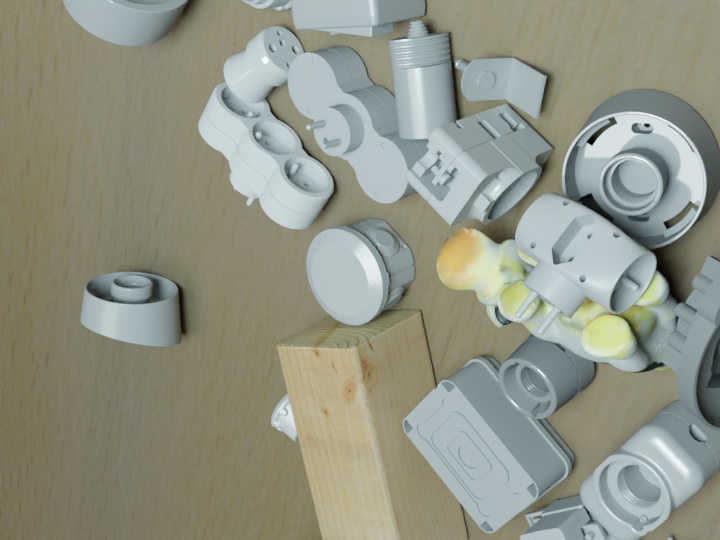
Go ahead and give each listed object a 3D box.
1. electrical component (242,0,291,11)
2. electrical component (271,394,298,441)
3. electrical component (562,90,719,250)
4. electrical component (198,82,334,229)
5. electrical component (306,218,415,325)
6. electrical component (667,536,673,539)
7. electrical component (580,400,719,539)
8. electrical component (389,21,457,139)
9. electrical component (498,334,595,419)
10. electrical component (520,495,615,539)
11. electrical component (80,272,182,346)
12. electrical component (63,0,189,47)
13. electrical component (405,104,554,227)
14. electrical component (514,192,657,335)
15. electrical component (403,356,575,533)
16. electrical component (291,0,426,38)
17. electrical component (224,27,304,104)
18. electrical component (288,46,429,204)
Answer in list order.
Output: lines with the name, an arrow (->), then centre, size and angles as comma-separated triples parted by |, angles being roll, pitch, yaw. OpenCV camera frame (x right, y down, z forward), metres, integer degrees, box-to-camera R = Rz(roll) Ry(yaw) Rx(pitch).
electrical component -> -0.079, -0.225, 0.838 | 0.048, 0.062, 0.048 | 13, 112, 35
electrical component -> -0.046, 0.138, 0.972 | 0.062, 0.048, 0.048 | 38, 129, 16
electrical component -> 0.179, -0.063, 0.688 | 0.099, 0.064, 0.099 | 10, 114, 24
electrical component -> -0.086, -0.086, 0.909 | 0.138, 0.052, 0.073 | 50, 133, 16
electrical component -> 0.000, 0.000, 0.868 | 0.080, 0.051, 0.080 | 18, 118, 37
electrical component -> 0.229, 0.231, 0.763 | 0.040, 0.040, 0.078 | -27, 88, 45
electrical component -> 0.200, 0.141, 0.740 | 0.053, 0.059, 0.095 | 48, 132, 17
electrical component -> 0.045, -0.138, 0.775 | 0.043, 0.043, 0.081 | 7, 111, 40
electrical component -> 0.133, 0.074, 0.775 | 0.055, 0.047, 0.055 | 27, 134, 32
electrical component -> 0.173, 0.235, 0.800 | 0.079, 0.063, 0.121 | -27, 88, 45
electrical component -> -0.224, 0.041, 1.059 | 0.099, 0.099, 0.064 | 21, 114, 35
electrical component -> -0.201, -0.239, 0.915 | 0.108, 0.108, 0.060 | 53, 140, 12
electrical component -> 0.085, -0.070, 0.735 | 0.055, 0.089, 0.050 | 48, 132, 17
electrical component -> 0.127, 0.003, 0.661 | 0.077, 0.043, 0.079 | 39, 92, 36
electrical component -> 0.099, 0.132, 0.828 | 0.113, 0.057, 0.078 | 51, 133, 14
electrical component -> 0.003, -0.201, 0.775 | 0.096, 0.062, 0.061 | 8, 112, 40
electrical component -> -0.078, -0.167, 0.874 | 0.055, 0.045, 0.045 | -26, 89, 45
electrical component -> -0.010, -0.108, 0.816 | 0.138, 0.074, 0.052 | 52, 133, 13
